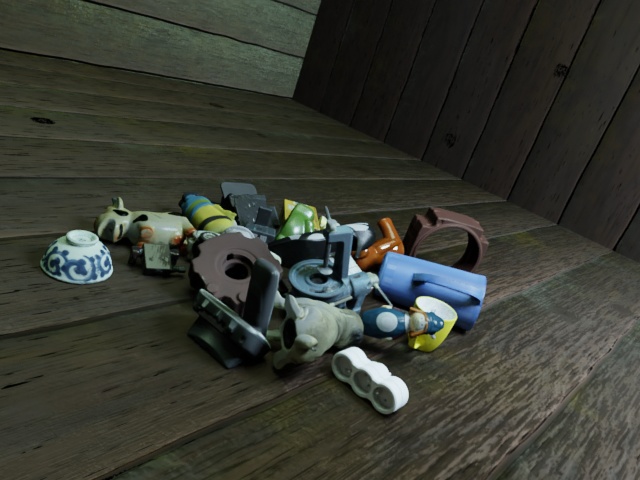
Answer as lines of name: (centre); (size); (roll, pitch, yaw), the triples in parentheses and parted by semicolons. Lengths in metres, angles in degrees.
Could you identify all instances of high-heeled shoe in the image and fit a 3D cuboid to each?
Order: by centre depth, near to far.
high-heeled shoe: (-0.002, -0.004, 1.192); (0.249, 0.086, 0.145); (5, 33, 7)

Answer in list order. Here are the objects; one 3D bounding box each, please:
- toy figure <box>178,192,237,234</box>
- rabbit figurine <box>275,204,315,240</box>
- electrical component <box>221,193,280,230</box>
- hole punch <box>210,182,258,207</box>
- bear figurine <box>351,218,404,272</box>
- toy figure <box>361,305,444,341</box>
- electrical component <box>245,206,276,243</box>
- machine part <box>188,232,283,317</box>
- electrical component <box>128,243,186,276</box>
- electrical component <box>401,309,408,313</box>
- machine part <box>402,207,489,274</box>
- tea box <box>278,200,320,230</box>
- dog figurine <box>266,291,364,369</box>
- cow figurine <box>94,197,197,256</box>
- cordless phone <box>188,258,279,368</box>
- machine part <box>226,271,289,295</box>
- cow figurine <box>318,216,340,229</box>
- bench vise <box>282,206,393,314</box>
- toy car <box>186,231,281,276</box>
toy figure: (-0.271, -0.047, 1.265); (0.180, 0.082, 0.089); (38, 45, 27)
rabbit figurine: (-0.019, 0.014, 1.287); (0.170, 0.121, 0.159); (32, 23, -8)
electrical component: (-0.167, -0.054, 1.330); (0.134, 0.058, 0.115); (-2, 66, -40)
hole punch: (-0.220, -0.079, 1.405); (0.142, 0.092, 0.116); (3, 57, -43)
bear figurine: (0.119, 0.024, 1.357); (0.196, 0.120, 0.132); (-3, 50, -42)
toy figure: (0.157, 0.159, 1.017); (0.155, 0.064, 0.058); (-2, 14, 11)
electrical component: (-0.139, -0.013, 1.236); (0.075, 0.119, 0.048); (18, 21, -10)
machine part: (-0.160, 0.061, 1.024); (0.179, 0.056, 0.179); (10, 46, -11)
electrical component: (-0.323, 0.038, 1.060); (0.102, 0.045, 0.078); (-1, 56, -36)
electrical component: (0.173, 0.173, 1.175); (0.094, 0.021, 0.063); (19, 21, 0)
machine part: (0.323, 0.027, 1.418); (0.201, 0.200, 0.087); (14, 23, -14)
tea box: (-0.059, -0.042, 1.449); (0.098, 0.068, 0.170); (15, 22, -9)
dog figurine: (0.015, 0.158, 0.926); (0.190, 0.121, 0.172); (10, 17, -25)
cow figurine: (-0.371, -0.029, 1.128); (0.195, 0.085, 0.127); (1, 33, -34)
cordless phone: (-0.136, 0.098, 0.871); (0.147, 0.184, 0.089); (32, 29, 29)
machine part: (-0.134, 0.095, 1.086); (0.139, 0.039, 0.084); (9, 18, -21)
cow figurine: (0.039, 0.002, 1.432); (0.098, 0.068, 0.167); (19, 21, -16)
bench vise: (0.032, 0.062, 1.056); (0.224, 0.240, 0.129); (-6, 34, -18)
toy car: (-0.183, 0.037, 1.134); (0.202, 0.073, 0.056); (18, 24, -3)
